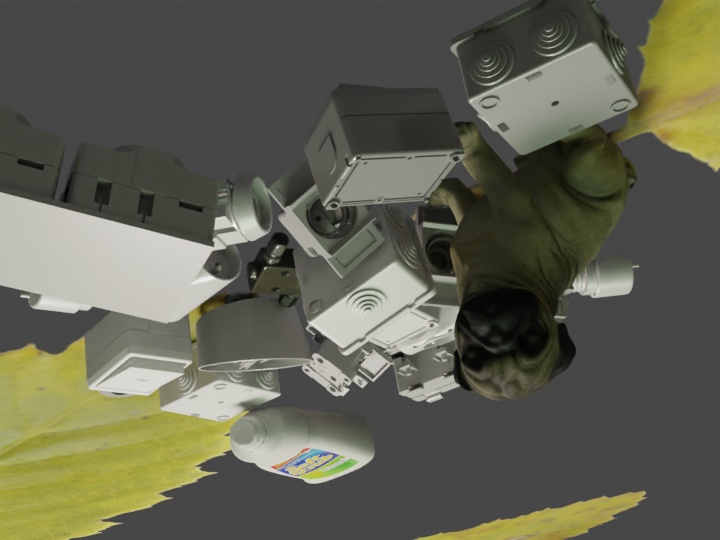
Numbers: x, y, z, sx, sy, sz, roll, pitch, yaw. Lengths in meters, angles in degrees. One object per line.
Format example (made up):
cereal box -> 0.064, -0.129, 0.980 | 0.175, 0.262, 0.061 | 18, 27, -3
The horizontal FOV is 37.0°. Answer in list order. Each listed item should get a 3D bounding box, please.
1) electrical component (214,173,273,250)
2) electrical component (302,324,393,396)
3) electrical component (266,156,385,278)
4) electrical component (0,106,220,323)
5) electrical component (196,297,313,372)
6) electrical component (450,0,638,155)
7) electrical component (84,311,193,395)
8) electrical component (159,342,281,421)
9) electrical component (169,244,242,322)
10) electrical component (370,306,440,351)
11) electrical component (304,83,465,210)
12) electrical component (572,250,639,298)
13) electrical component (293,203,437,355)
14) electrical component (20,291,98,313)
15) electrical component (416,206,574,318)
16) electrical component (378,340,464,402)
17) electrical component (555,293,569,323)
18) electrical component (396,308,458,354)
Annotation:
electrical component -> -0.094, -0.042, 0.756 | 0.055, 0.048, 0.066 | -9, 154, 14
electrical component -> -0.016, 0.076, 0.980 | 0.081, 0.063, 0.042 | 38, 142, 0
electrical component -> -0.027, -0.037, 0.757 | 0.042, 0.081, 0.064 | -41, -172, -15
electrical component -> -0.194, -0.036, 0.676 | 0.186, 0.060, 0.105 | 15, 146, -20
electrical component -> -0.094, 0.065, 0.936 | 0.099, 0.064, 0.099 | -11, 159, -4
electrical component -> 0.117, -0.122, 0.669 | 0.100, 0.048, 0.100 | -22, 150, 24
electrical component -> -0.194, 0.073, 0.926 | 0.062, 0.061, 0.096 | 12, 146, -38
electrical component -> -0.135, 0.105, 1.025 | 0.100, 0.048, 0.100 | -27, 150, 32
electrical component -> -0.145, 0.001, 0.822 | 0.079, 0.044, 0.077 | 15, 144, -40
electrical component -> 0.012, 0.016, 0.898 | 0.062, 0.061, 0.096 | -30, 140, 34
electrical component -> 0.019, -0.083, 0.704 | 0.096, 0.061, 0.061 | -6, 154, -27
electrical component -> 0.207, 0.005, 0.961 | 0.078, 0.040, 0.040 | -6, 153, -9
electrical component -> 0.000, 0.000, 0.802 | 0.100, 0.099, 0.048 | -36, 130, 18
electrical component -> -0.217, 0.013, 0.823 | 0.078, 0.040, 0.040 | 10, 147, -35
electrical component -> 0.100, -0.002, 0.852 | 0.121, 0.078, 0.063 | 6, 162, -12
electrical component -> 0.091, 0.079, 1.040 | 0.121, 0.063, 0.079 | -24, 150, 26
electrical component -> 0.135, 0.023, 0.929 | 0.080, 0.080, 0.051 | 2, 156, -23
electrical component -> 0.058, 0.044, 0.969 | 0.077, 0.044, 0.079 | -28, 164, 32
